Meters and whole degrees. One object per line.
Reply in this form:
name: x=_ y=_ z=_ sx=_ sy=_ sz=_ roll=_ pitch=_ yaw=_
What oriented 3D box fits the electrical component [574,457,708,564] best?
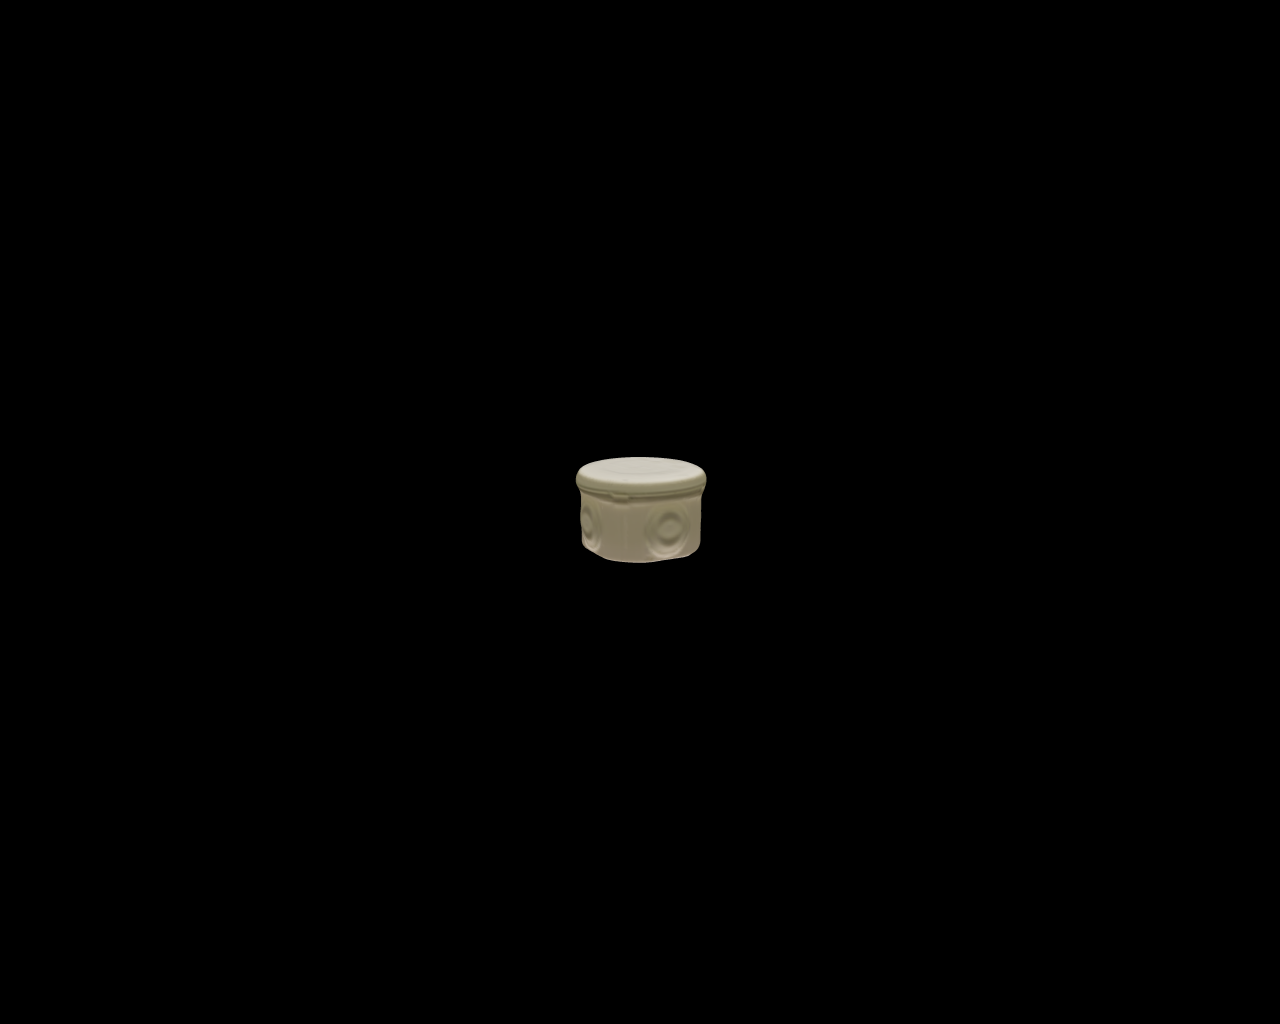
electrical component: x=0.001 y=-0.003 z=0.650 sx=0.080 sy=0.051 sz=0.080 roll=0 pitch=14 yaw=0
